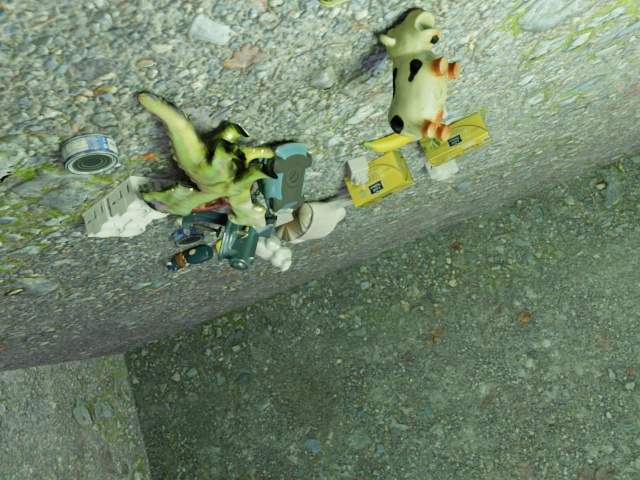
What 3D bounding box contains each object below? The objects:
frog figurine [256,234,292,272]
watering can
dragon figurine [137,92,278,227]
[{"bbox_3d":[-0.159,0.032,1.654,0.123,0.161,0.135,-11,164,-26],"label":"frog figurine"},{"bbox_3d":[0.005,-0.079,1.566,0.343,0.105,0.225,-35,161,33],"label":"watering can"},{"bbox_3d":[-0.223,-0.112,0.944,0.240,0.125,0.406,-36,145,23],"label":"dragon figurine"}]
